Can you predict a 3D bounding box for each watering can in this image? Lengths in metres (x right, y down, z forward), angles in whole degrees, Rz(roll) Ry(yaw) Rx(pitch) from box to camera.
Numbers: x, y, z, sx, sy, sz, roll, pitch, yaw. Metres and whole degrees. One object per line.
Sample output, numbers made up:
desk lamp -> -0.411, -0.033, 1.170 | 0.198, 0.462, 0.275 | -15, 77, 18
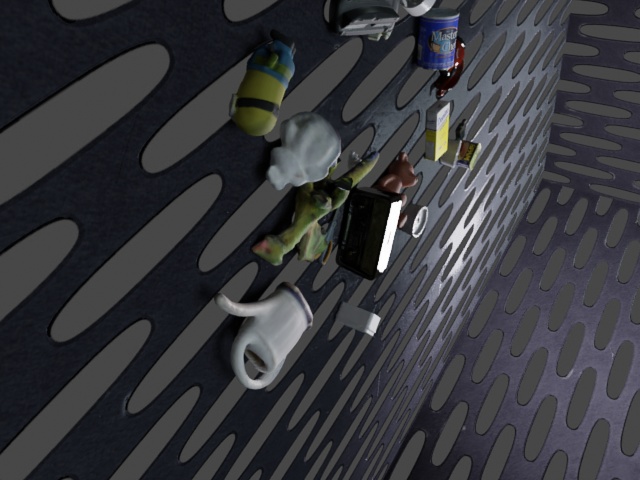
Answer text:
watering can -> -0.115, 0.177, 1.106 | 0.228, 0.104, 0.339 | -48, 145, -35

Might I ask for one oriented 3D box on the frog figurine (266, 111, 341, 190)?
frog figurine -> -0.041, -0.174, 1.013 | 0.162, 0.122, 0.136 | -33, 103, -34

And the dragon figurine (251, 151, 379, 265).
dragon figurine -> 0.004, -0.060, 1.194 | 0.415, 0.123, 0.237 | -27, 144, -46
